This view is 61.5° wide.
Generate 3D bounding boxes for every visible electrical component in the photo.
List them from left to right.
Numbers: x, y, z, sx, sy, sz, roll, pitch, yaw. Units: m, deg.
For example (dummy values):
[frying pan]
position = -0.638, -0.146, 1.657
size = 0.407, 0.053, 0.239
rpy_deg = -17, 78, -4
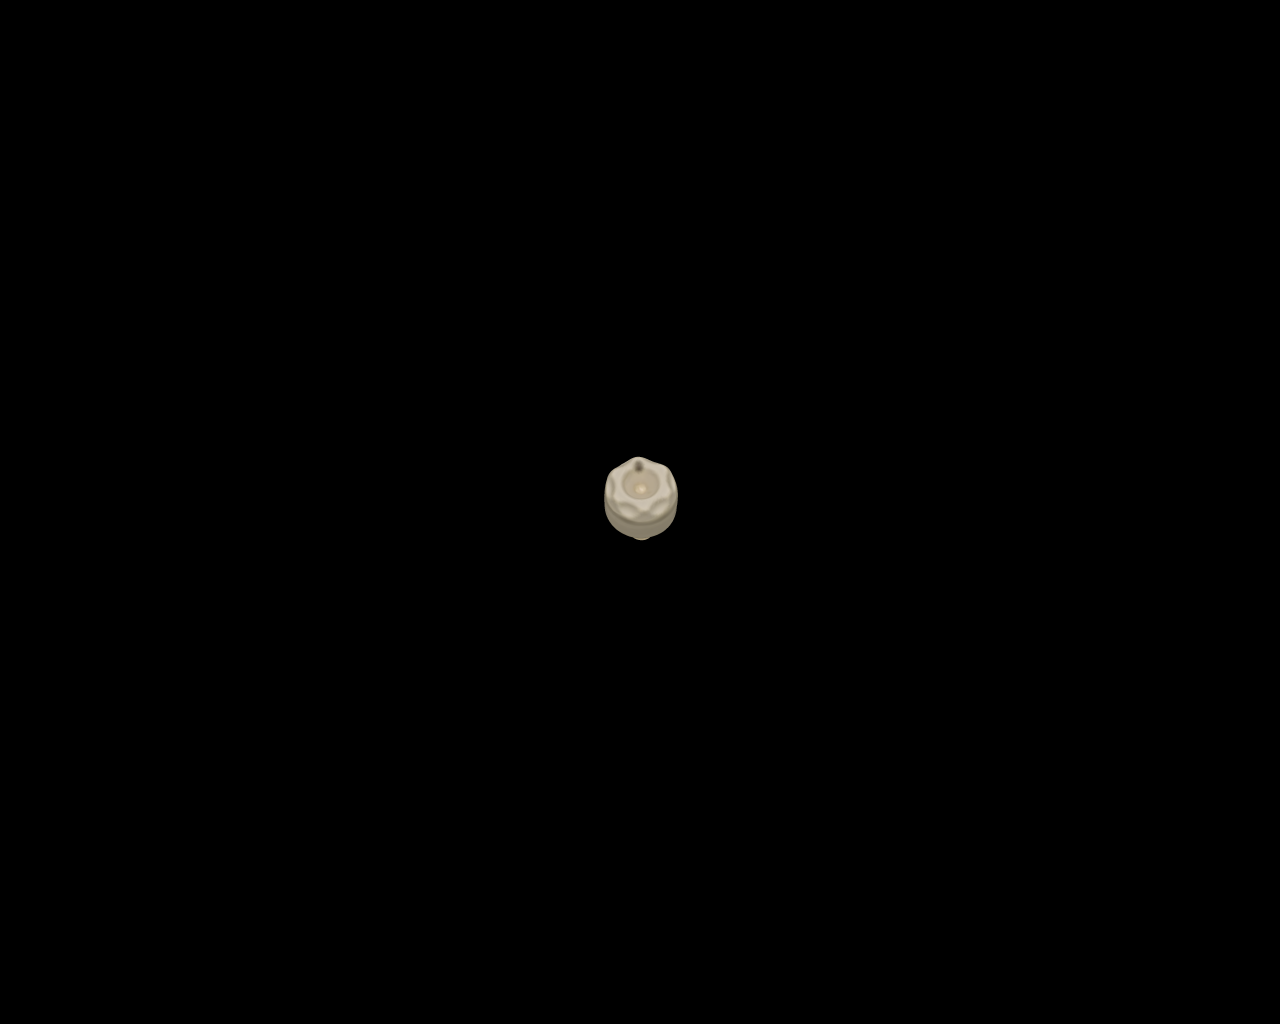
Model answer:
[electrical component]
position = 0.001, -0.003, 0.650
size = 0.043, 0.043, 0.062
rpy_deg = 0, -29, 0
